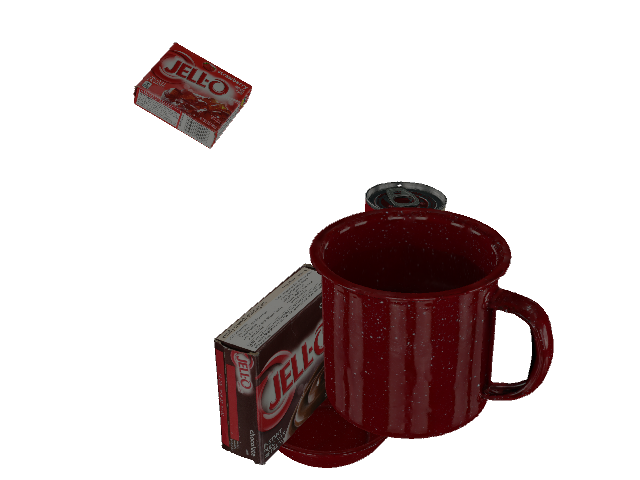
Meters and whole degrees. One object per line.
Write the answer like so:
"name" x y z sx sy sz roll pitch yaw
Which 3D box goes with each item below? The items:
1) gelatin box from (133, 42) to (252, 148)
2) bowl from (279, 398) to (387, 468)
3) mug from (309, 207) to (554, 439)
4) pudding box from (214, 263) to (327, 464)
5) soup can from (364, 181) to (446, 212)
"gelatin box" -0.121 -0.139 1.013 0.089 0.073 0.030 31 -37 2
"bowl" 0.006 0.178 1.084 0.162 0.055 0.162 -1 34 0
"mug" 0.053 0.042 0.505 0.117 0.081 0.093 11 29 24
"pudding box" -0.024 0.080 0.717 0.039 0.090 0.113 16 34 25
"soup can" 0.070 0.009 0.908 0.068 0.102 0.068 2 26 -1
